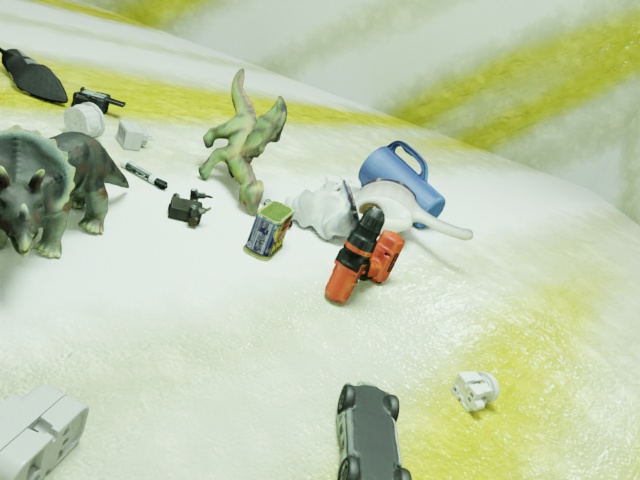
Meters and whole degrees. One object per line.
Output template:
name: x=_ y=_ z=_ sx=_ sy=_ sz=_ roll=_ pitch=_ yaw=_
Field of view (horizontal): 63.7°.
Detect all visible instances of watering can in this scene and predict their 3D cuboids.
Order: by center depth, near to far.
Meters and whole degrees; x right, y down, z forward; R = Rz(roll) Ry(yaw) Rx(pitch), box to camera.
watering can: x=0.200 y=-0.070 z=1.279 sx=0.348 sy=0.102 sz=0.228 roll=11 pitch=25 yaw=10

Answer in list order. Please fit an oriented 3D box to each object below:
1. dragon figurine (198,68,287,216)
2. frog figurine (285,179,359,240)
dragon figurine: x=-0.152 y=-0.251 z=1.174 sx=0.241 sy=0.416 sz=0.121 roll=-9 pitch=-22 yaw=42
frog figurine: x=0.004 y=-0.058 z=1.154 sx=0.159 sy=0.120 sz=0.140 roll=-18 pitch=55 yaw=6
